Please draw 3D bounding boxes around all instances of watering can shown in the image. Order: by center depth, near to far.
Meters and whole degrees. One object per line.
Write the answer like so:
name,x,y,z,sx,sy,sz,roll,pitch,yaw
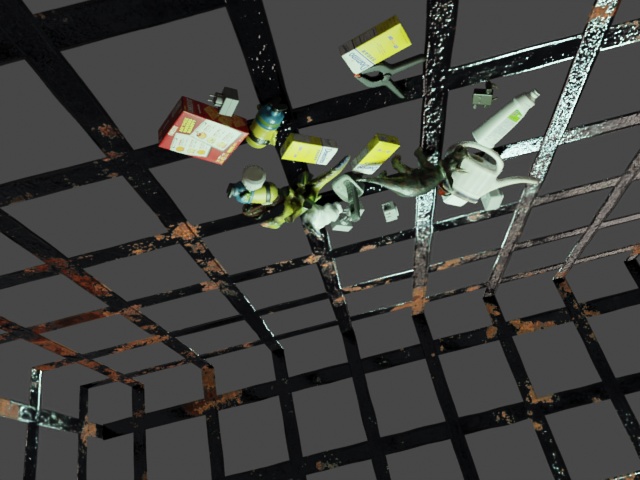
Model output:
watering can,0.615,-0.231,1.937,0.347,0.106,0.220,29,121,-1

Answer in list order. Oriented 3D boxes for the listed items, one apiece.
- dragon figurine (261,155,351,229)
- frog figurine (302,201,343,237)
dragon figurine,-0.047,-0.164,1.907,0.410,0.122,0.242,-35,176,0
frog figurine,0.006,-0.104,2.070,0.160,0.124,0.135,-52,138,-6
